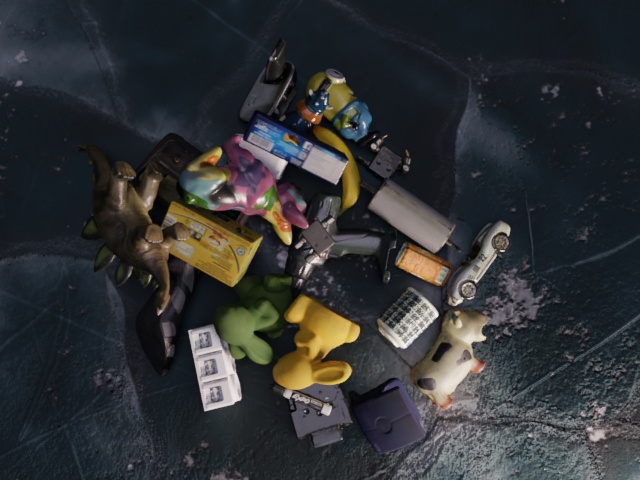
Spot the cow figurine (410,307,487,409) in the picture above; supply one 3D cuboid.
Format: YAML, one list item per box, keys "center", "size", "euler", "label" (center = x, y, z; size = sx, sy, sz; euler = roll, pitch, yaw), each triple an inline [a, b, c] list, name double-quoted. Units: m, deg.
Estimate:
- center: [0.254, 0.216, 1.054]
  size: [0.127, 0.085, 0.195]
  euler: [42, 85, -3]
  label: "cow figurine"

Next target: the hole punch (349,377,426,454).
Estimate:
- center: [0.131, 0.341, 1.031]
  size: [0.116, 0.092, 0.142]
  euler: [-30, 89, -1]
  label: "hole punch"

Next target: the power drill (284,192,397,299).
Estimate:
- center: [0.041, 0.030, 1.071]
  size: [0.207, 0.086, 0.232]
  euler: [13, 92, 6]
  label: "power drill"

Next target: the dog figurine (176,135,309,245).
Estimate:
- center: [-0.126, -0.073, 0.974]
  size: [0.219, 0.108, 0.191]
  euler: [45, 48, 0]
  label: "dog figurine"

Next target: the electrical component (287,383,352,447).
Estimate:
- center: [-0.002, 0.326, 1.042]
  size: [0.115, 0.058, 0.134]
  euler: [-17, 84, -2]
  label: "electrical component"

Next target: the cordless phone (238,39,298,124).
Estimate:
- center: [-0.099, -0.299, 1.047]
  size: [0.089, 0.184, 0.146]
  euler: [29, 83, -3]
  label: "cordless phone"

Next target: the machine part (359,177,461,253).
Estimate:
- center: [0.182, -0.050, 1.082]
  size: [0.243, 0.079, 0.079]
  euler: [33, 83, 2]
  label: "machine part"

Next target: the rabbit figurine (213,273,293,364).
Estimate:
- center: [-0.138, 0.148, 0.999]
  size: [0.121, 0.170, 0.159]
  euler: [4, 102, 30]
  label: "rabbit figurine"

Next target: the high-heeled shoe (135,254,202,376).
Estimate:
- center: [-0.282, 0.134, 1.065]
  size: [0.086, 0.145, 0.248]
  euler: [15, 113, 31]
  label: "high-heeled shoe"

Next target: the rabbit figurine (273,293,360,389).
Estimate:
- center: [-0.012, 0.207, 1.005]
  size: [0.162, 0.122, 0.173]
  euler: [34, 84, 9]
  label: "rabbit figurine"

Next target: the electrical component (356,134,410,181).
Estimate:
- center: [0.136, -0.166, 1.109]
  size: [0.102, 0.045, 0.078]
  euler: [41, 82, 3]
  label: "electrical component"

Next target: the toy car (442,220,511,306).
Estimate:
- center: [0.311, 0.048, 1.077]
  size: [0.056, 0.073, 0.201]
  euler: [38, 83, -2]
  label: "toy car"

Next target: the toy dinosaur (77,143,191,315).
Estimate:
- center: [-0.356, -0.052, 0.965]
  size: [0.198, 0.105, 0.472]
  euler: [-47, 55, 27]
  label: "toy dinosaur"

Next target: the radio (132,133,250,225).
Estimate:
- center: [-0.242, -0.099, 1.072]
  size: [0.229, 0.073, 0.131]
  euler: [36, 84, 0]
  label: "radio"

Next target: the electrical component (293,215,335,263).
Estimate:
- center: [-0.002, -0.003, 1.022]
  size: [0.094, 0.021, 0.063]
  euler: [-39, 89, 2]
  label: "electrical component"

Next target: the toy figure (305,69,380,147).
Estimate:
- center: [0.045, -0.268, 1.101]
  size: [0.089, 0.082, 0.180]
  euler: [-35, 88, -8]
  label: "toy figure"

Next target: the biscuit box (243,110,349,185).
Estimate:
- center: [-0.047, -0.179, 1.039]
  size: [0.202, 0.063, 0.059]
  euler: [25, 107, -14]
  label: "biscuit box"

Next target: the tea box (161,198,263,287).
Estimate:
- center: [-0.205, 0.000, 0.993]
  size: [0.170, 0.068, 0.098]
  euler: [30, 107, 2]
  label: "tea box"

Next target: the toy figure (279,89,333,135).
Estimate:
- center: [-0.035, -0.244, 1.074]
  size: [0.154, 0.064, 0.058]
  euler: [-43, 42, 28]
  label: "toy figure"
